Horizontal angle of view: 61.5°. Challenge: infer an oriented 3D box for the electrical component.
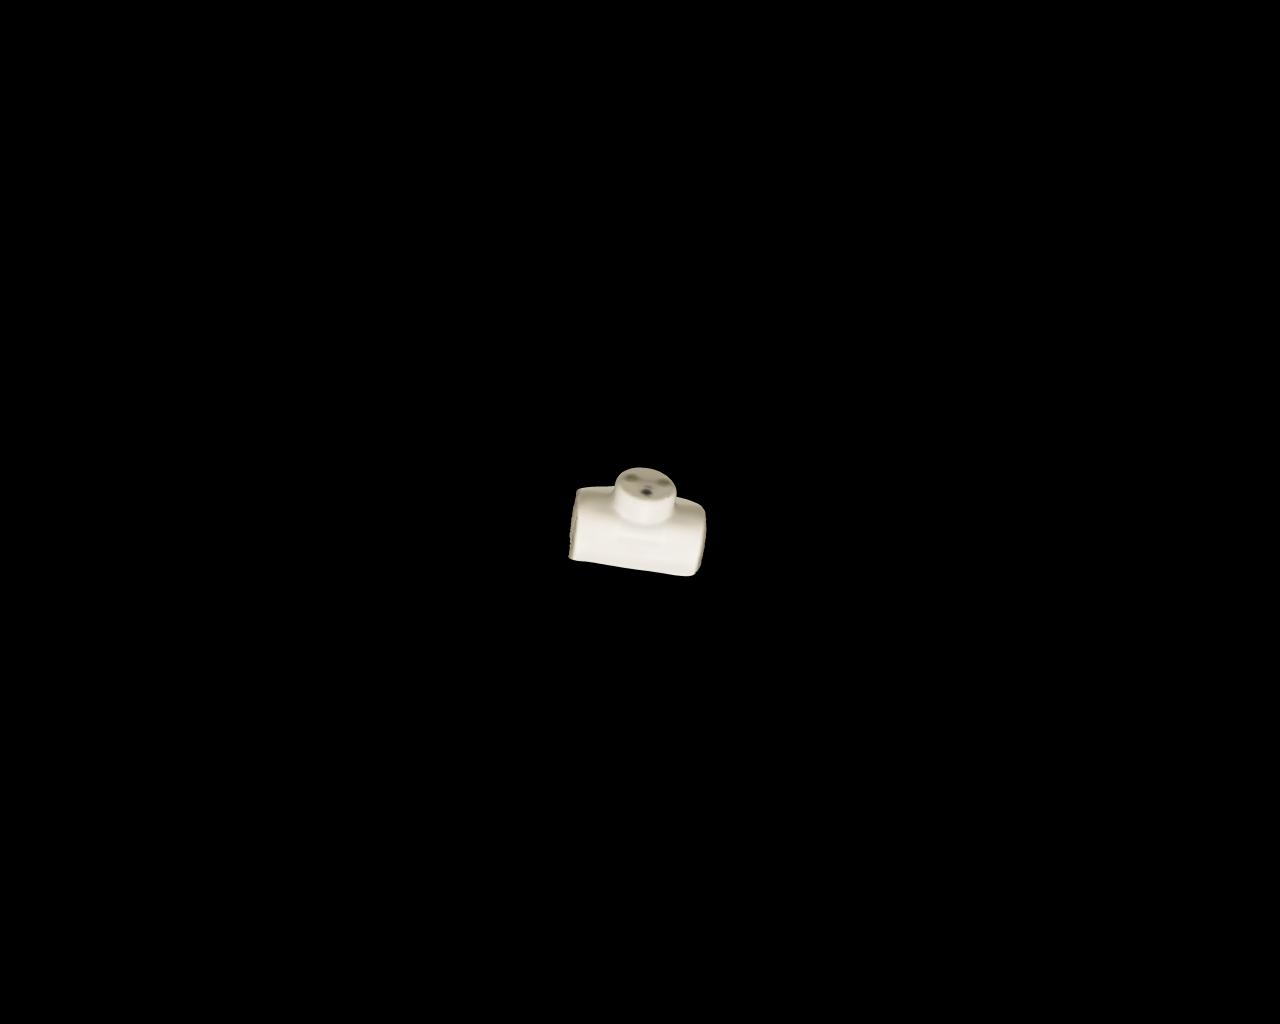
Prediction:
[{"bbox_3d":[0.001,-0.003,0.650,0.077,0.079,0.043,8,34,-5],"label":"electrical component"}]
